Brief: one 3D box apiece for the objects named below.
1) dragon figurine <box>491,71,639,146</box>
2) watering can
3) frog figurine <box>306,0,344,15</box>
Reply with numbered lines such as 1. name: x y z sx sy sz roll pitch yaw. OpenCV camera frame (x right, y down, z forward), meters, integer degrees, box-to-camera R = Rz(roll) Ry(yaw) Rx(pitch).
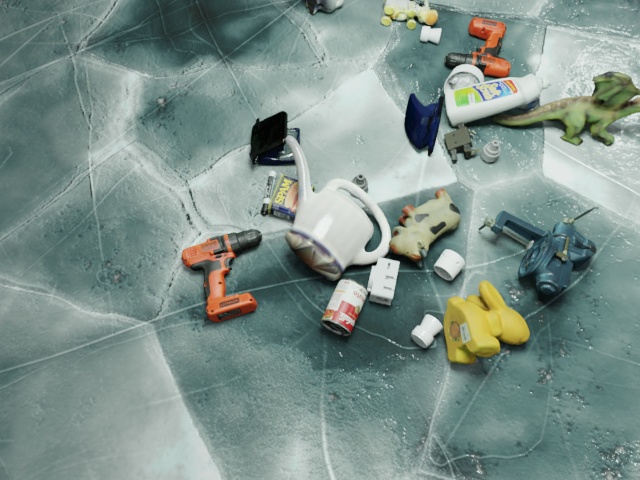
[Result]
1. dragon figurine: 0.662 -0.344 1.276 0.410 0.238 0.124 1 67 -2
2. watering can: 0.004 -0.058 1.154 0.347 0.102 0.228 41 66 -4
3. frog figurine: 0.031 -0.775 1.572 0.161 0.122 0.136 -36 101 -27
